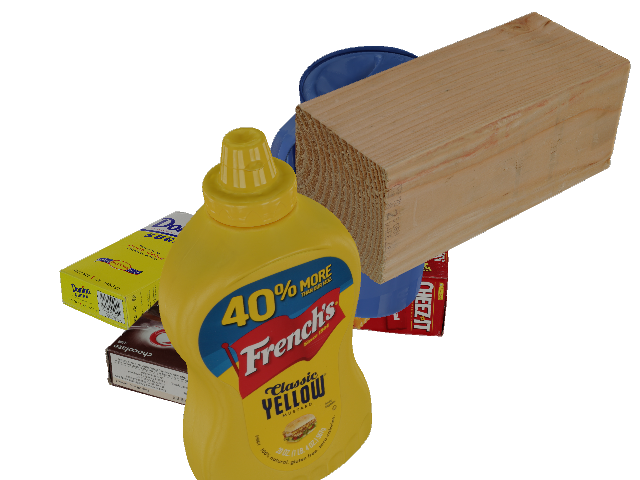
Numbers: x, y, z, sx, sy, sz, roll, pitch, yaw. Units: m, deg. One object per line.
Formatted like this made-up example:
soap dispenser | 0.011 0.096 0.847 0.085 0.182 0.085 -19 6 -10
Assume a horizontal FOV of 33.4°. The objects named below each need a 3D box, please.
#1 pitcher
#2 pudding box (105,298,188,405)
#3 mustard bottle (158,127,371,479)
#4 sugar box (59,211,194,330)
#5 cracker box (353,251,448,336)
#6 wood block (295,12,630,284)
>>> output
pitcher | 0.038 -0.043 0.983 0.149 0.243 0.145 6 41 6
pudding box | -0.097 0.090 0.835 0.114 0.039 0.090 10 27 18
mustard bottle | -0.026 0.034 0.501 0.096 0.192 0.058 -19 37 -20
sugar box | -0.171 0.026 1.099 0.093 0.048 0.175 19 34 29
cracker box | 0.027 0.042 1.139 0.214 0.072 0.164 4 15 6
wood block | 0.092 -0.065 0.697 0.205 0.090 0.091 -25 45 -28
